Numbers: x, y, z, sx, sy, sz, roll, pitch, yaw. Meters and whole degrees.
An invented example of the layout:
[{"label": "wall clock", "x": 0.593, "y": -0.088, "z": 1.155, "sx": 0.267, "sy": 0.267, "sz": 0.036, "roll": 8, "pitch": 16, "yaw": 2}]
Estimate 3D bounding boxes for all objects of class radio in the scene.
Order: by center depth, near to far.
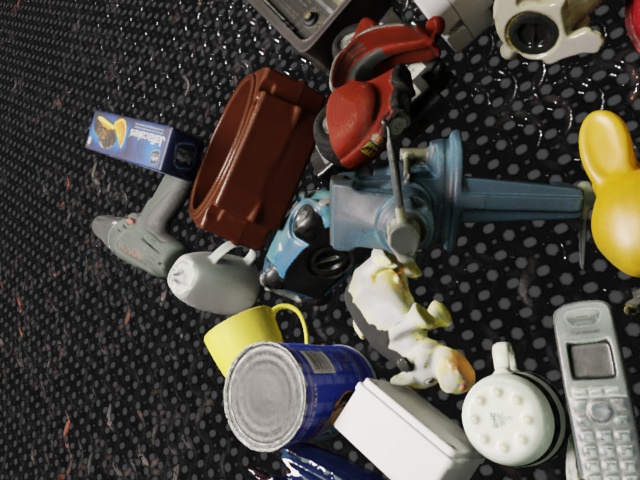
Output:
[{"label": "radio", "x": -0.020, "y": -0.339, "z": 0.729, "sx": 0.131, "sy": 0.073, "sz": 0.230, "roll": -47, "pitch": 57, "yaw": 16}]

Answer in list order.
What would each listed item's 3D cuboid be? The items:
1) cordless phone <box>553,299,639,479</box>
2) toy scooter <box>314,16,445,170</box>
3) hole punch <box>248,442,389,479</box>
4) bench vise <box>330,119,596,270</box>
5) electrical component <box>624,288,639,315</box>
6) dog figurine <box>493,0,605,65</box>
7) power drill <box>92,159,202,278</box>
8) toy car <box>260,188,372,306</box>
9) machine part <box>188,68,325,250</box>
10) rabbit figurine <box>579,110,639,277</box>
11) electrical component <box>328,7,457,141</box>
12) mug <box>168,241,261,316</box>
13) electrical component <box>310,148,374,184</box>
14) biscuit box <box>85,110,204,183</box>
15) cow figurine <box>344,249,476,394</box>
[{"label": "cordless phone", "x": 0.264, "y": 0.132, "z": 0.418, "sx": 0.147, "sy": 0.088, "sz": 0.184, "roll": -15, "pitch": 66, "yaw": 31}, {"label": "toy scooter", "x": 0.065, "y": -0.164, "z": 0.554, "sx": 0.135, "sy": 0.075, "sz": 0.184, "roll": -9, "pitch": 64, "yaw": 40}, {"label": "hole punch", "x": 0.020, "y": 0.230, "z": 0.477, "sx": 0.142, "sy": 0.115, "sz": 0.092, "roll": 19, "pitch": 47, "yaw": 28}, {"label": "bench vise", "x": 0.133, "y": -0.038, "z": 0.495, "sx": 0.241, "sy": 0.223, "sz": 0.128, "roll": 2, "pitch": 99, "yaw": 8}, {"label": "electrical component", "x": 0.286, "y": 0.045, "z": 0.415, "sx": 0.078, "sy": 0.102, "sz": 0.045, "roll": -36, "pitch": 75, "yaw": -1}, {"label": "dog figurine", "x": 0.257, "y": -0.283, "z": 0.530, "sx": 0.172, "sy": 0.121, "sz": 0.190, "roll": -22, "pitch": 33, "yaw": 56}, {"label": "power drill", "x": -0.259, "y": -0.058, "z": 0.826, "sx": 0.232, "sy": 0.086, "sz": 0.207, "roll": 32, "pitch": 93, "yaw": 36}, {"label": "toy car", "x": -0.001, "y": -0.002, "z": 0.629, "sx": 0.161, "sy": 0.109, "sz": 0.103, "roll": -50, "pitch": 30, "yaw": 34}, {"label": "machine part", "x": -0.085, "y": -0.100, "z": 0.656, "sx": 0.201, "sy": 0.087, "sz": 0.201, "roll": -68, "pitch": 22, "yaw": 3}, {"label": "rabbit figurine", "x": 0.276, "y": -0.051, "z": 0.414, "sx": 0.173, "sy": 0.121, "sz": 0.163, "roll": -45, "pitch": 42, "yaw": 2}, {"label": "electrical component", "x": 0.087, "y": -0.182, "z": 0.629, "sx": 0.115, "sy": 0.058, "sz": 0.134, "roll": -41, "pitch": 60, "yaw": 22}, {"label": "mug", "x": -0.133, "y": 0.047, "z": 0.695, "sx": 0.109, "sy": 0.107, "sz": 0.081, "roll": -49, "pitch": 58, "yaw": 18}, {"label": "electrical component", "x": 0.029, "y": -0.101, "z": 0.656, "sx": 0.075, "sy": 0.047, "sz": 0.119, "roll": -36, "pitch": 59, "yaw": 23}, {"label": "biscuit box", "x": -0.250, "y": -0.134, "z": 0.755, "sx": 0.203, "sy": 0.059, "sz": 0.062, "roll": 19, "pitch": 92, "yaw": 37}, {"label": "cow figurine", "x": 0.083, "y": 0.096, "z": 0.554, "sx": 0.098, "sy": 0.068, "sz": 0.167, "roll": -45, "pitch": 51, "yaw": 25}]
